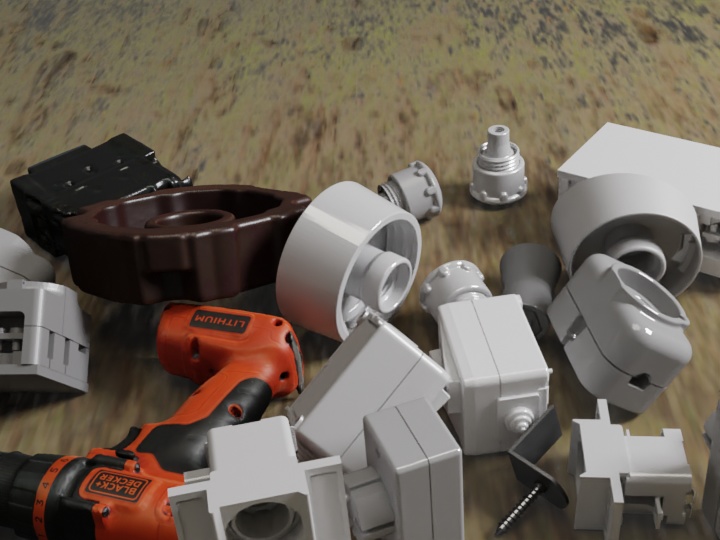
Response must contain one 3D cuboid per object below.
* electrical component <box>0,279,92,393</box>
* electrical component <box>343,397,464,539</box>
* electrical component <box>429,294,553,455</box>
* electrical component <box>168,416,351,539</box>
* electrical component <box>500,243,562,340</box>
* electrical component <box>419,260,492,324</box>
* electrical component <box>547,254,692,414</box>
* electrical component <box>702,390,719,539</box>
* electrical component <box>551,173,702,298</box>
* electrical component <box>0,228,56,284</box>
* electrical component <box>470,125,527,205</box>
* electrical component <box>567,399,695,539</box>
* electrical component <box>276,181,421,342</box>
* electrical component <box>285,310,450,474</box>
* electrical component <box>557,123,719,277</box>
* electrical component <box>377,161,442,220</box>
[{"bbox_3d":[-0.263,0.044,0.702,0.150,0.089,0.061,-1,76,6],"label":"electrical component"},{"bbox_3d":[0.012,0.122,0.574,0.076,0.083,0.047,-15,36,-14],"label":"electrical component"},{"bbox_3d":[0.079,0.068,0.663,0.061,0.061,0.096,-8,35,-4],"label":"electrical component"},{"bbox_3d":[-0.045,0.137,0.527,0.079,0.121,0.063,-10,32,-7],"label":"electrical component"},{"bbox_3d":[0.117,0.018,0.750,0.044,0.044,0.065,3,40,12],"label":"electrical component"},{"bbox_3d":[0.072,0.027,0.740,0.048,0.048,0.062,-16,42,-15],"label":"electrical component"},{"bbox_3d":[0.166,0.036,0.684,0.054,0.059,0.095,23,27,-23],"label":"electrical component"},{"bbox_3d":[0.212,0.096,0.586,0.047,0.083,0.075,-8,34,-5],"label":"electrical component"},{"bbox_3d":[0.186,-0.020,0.749,0.099,0.099,0.064,-2,41,4],"label":"electrical component"},{"bbox_3d":[-0.275,0.008,0.786,0.095,0.053,0.059,22,40,6],"label":"electrical component"},{"bbox_3d":[0.114,-0.088,0.883,0.048,0.062,0.048,-4,35,2],"label":"electrical component"},{"bbox_3d":[0.152,0.115,0.604,0.064,0.042,0.081,1,36,4],"label":"electrical component"},{"bbox_3d":[0.000,0.000,0.737,0.060,0.108,0.108,25,45,28],"label":"electrical component"},{"bbox_3d":[0.002,0.080,0.628,0.096,0.061,0.062,-51,9,-2],"label":"electrical component"},{"bbox_3d":[0.236,-0.051,0.814,0.150,0.061,0.089,19,41,31],"label":"electrical component"},{"bbox_3d":[0.032,-0.057,0.867,0.062,0.048,0.048,-23,38,-12],"label":"electrical component"}]
